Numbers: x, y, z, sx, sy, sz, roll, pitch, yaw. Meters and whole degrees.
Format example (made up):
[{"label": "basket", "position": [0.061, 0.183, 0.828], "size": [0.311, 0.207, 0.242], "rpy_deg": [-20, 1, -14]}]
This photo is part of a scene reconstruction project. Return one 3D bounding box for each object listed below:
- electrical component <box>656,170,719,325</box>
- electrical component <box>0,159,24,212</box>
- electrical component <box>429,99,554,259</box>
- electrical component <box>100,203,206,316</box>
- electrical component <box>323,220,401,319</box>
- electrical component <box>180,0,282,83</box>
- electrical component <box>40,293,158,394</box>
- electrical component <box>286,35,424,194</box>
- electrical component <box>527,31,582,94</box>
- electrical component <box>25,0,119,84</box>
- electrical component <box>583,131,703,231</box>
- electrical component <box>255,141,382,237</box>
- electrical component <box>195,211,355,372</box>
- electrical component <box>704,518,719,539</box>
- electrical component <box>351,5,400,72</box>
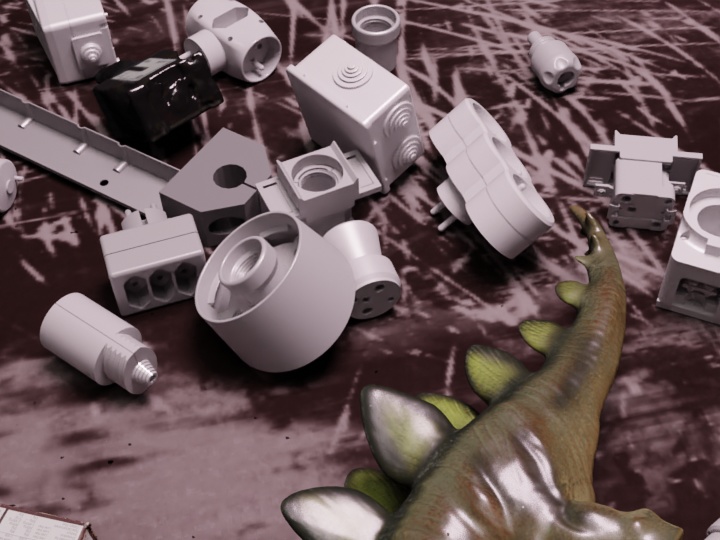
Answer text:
[{"label": "electrical component", "position": [0.290, -0.005, 0.730], "size": [0.150, 0.061, 0.089], "rpy_deg": [17, 54, 15]}, {"label": "electrical component", "position": [-0.297, -0.067, 0.811], "size": [0.078, 0.040, 0.040], "rpy_deg": [7, 52, 8]}, {"label": "electrical component", "position": [0.082, -0.058, 0.786], "size": [0.074, 0.052, 0.138], "rpy_deg": [-41, 42, 20]}, {"label": "electrical component", "position": [-0.148, -0.017, 0.762], "size": [0.066, 0.047, 0.076], "rpy_deg": [-15, 53, -11]}, {"label": "electrical component", "position": [0.000, 0.000, 0.745], "size": [0.045, 0.045, 0.055], "rpy_deg": [-16, 53, -11]}, {"label": "electrical component", "position": [-0.120, -0.186, 0.900], "size": [0.079, 0.043, 0.077], "rpy_deg": [-36, 59, -25]}, {"label": "electrical component", "position": [-0.166, 0.052, 0.709], "size": [0.081, 0.043, 0.043], "rpy_deg": [29, 57, 22]}, {"label": "electrical component", "position": [-0.001, -0.118, 0.808], "size": [0.048, 0.099, 0.100], "rpy_deg": [-43, 61, -13]}, {"label": "electrical component", "position": [0.157, -0.176, 0.890], "size": [0.035, 0.035, 0.061], "rpy_deg": [-16, 50, -11]}, {"label": "electrical component", "position": [-0.243, -0.203, 0.906], "size": [0.061, 0.061, 0.096], "rpy_deg": [-17, 52, -11]}, {"label": "electrical component", "position": [0.208, -0.064, 0.794], "size": [0.081, 0.042, 0.063], "rpy_deg": [5, 55, 7]}, {"label": "electrical component", "position": [-0.029, -0.051, 0.776], "size": [0.081, 0.063, 0.042], "rpy_deg": [-20, 54, -14]}, {"label": "electrical component", "position": [-0.059, 0.012, 0.717], "size": [0.099, 0.064, 0.099], "rpy_deg": [-26, 40, 24]}, {"label": "electrical component", "position": [0.213, 0.162, 0.611], "size": [0.078, 0.040, 0.040], "rpy_deg": [-32, 57, -22]}, {"label": "electrical component", "position": [0.014, -0.191, 0.899], "size": [0.040, 0.046, 0.040], "rpy_deg": [-1, 51, 1]}]
